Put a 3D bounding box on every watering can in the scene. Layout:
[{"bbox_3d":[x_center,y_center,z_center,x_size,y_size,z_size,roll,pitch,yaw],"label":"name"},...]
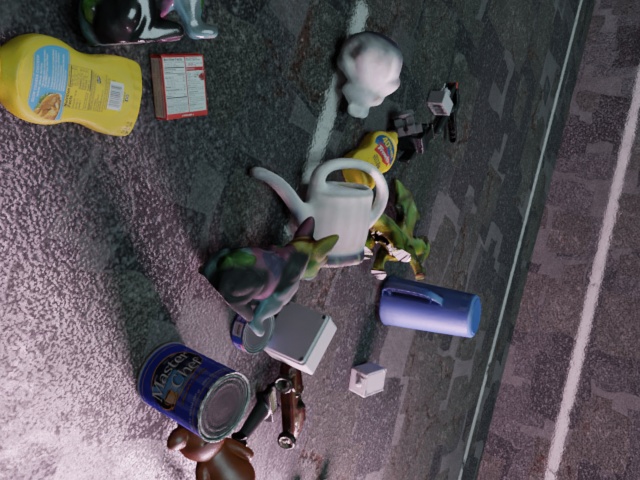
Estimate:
[{"bbox_3d":[0.003,-0.051,1.013,0.349,0.105,0.222,-5,107,-39],"label":"watering can"}]

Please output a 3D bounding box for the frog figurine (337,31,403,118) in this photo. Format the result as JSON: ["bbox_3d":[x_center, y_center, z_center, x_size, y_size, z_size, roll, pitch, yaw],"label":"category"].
[{"bbox_3d":[0.092,-0.332,1.040,0.136,0.123,0.160,27,86,-21],"label":"frog figurine"}]

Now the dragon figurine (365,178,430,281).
[{"bbox_3d":[0.175,-0.048,1.274,0.403,0.121,0.249,51,40,-34],"label":"dragon figurine"}]
